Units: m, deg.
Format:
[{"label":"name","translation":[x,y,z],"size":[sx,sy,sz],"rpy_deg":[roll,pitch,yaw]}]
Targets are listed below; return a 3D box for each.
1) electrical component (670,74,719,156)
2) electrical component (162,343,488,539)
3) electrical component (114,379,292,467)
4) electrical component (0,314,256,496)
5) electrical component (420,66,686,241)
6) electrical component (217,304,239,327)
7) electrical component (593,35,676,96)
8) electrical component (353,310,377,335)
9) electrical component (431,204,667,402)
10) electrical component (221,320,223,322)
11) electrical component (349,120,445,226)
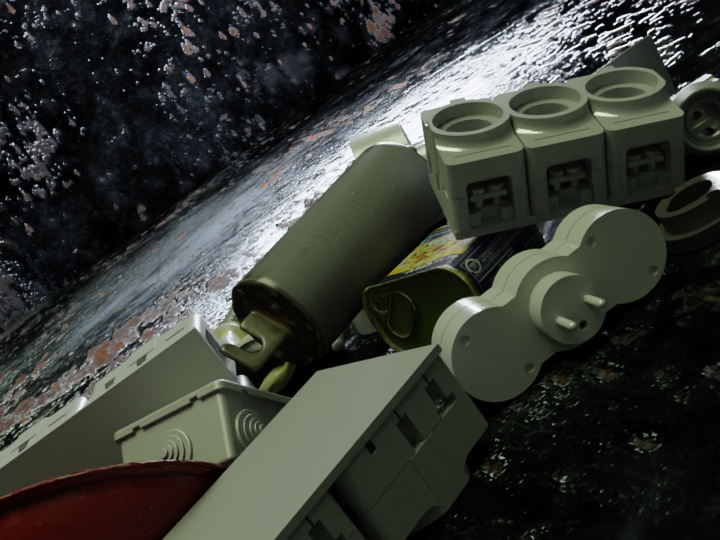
[{"label":"electrical component","translation":[0.224,-0.101,0.708],"size":[0.066,0.048,0.055],"rpy_deg":[-33,6,12]},{"label":"electrical component","translation":[-0.028,0.125,0.527],"size":[0.105,0.060,0.186],"rpy_deg":[-19,22,51]},{"label":"electrical component","translation":[-0.083,0.111,0.643],"size":[0.100,0.100,0.048],"rpy_deg":[-28,60,26]},{"label":"electrical component","translation":[-0.156,0.127,0.731],"size":[0.186,0.105,0.060],"rpy_deg":[-36,13,0]},{"label":"electrical component","translation":[0.122,-0.081,0.695],"size":[0.150,0.061,0.089],"rpy_deg":[-12,31,-2]},{"label":"electrical component","translation":[-0.106,0.064,0.914],"size":[0.043,0.043,0.081],"rpy_deg":[-20,35,48]},{"label":"electrical component","translation":[0.200,-0.141,0.860],"size":[0.099,0.064,0.099],"rpy_deg":[-33,14,9]},{"label":"electrical component","translation":[0.009,0.015,0.833],"size":[0.055,0.047,0.055],"rpy_deg":[-34,14,9]},{"label":"electrical component","translation":[0.107,0.018,0.575],"size":[0.138,0.052,0.074],"rpy_deg":[-37,13,-6]},{"label":"electrical component","translation":[-0.111,0.062,0.977],"size":[0.043,0.043,0.062],"rpy_deg":[-37,12,-6]},{"label":"electrical component","translation":[0.042,-0.084,0.973],"size":[0.060,0.108,0.108],"rpy_deg":[-28,15,7]}]
